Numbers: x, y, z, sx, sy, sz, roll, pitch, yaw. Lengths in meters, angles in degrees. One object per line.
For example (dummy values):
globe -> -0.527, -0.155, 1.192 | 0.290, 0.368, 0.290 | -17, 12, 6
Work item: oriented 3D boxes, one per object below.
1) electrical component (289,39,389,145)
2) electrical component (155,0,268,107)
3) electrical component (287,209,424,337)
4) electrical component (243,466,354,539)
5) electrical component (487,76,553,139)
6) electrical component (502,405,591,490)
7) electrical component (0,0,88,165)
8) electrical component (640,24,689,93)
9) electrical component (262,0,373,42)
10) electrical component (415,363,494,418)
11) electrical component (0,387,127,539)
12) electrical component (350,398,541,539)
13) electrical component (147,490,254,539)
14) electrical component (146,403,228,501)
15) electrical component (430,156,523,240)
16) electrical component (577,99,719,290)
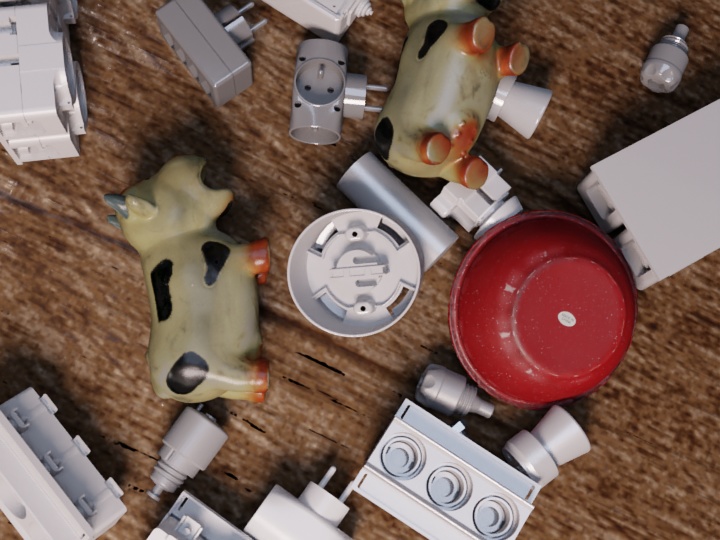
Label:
electrical component -> -0.016, -0.145, 0.892 | 0.079, 0.044, 0.077 | 5, 77, -3
electrical component -> -0.113, -0.194, 0.893 | 0.076, 0.047, 0.083 | -36, 83, -10
electrical component -> 0.000, 0.000, 0.839 | 0.099, 0.064, 0.099 | 2, 98, 14
electrical component -> -0.035, 0.187, 0.817 | 0.077, 0.044, 0.079 | 35, 77, 3
electrical component -> 0.127, -0.142, 0.902 | 0.055, 0.045, 0.045 | 26, 77, 2
electrical component -> 0.145, 0.139, 0.842 | 0.055, 0.045, 0.045 | -35, 83, -10
electrical component -> -0.260, -0.191, 0.851 | 0.060, 0.105, 0.186 | -7, 78, -6
electrical component -> 0.267, -0.185, 0.929 | 0.035, 0.035, 0.061 | 28, 74, 2
electrical component -> -0.031, -0.236, 0.902 | 0.096, 0.061, 0.061 | 33, 77, 3
electrical component -> 0.076, 0.100, 0.850 | 0.061, 0.035, 0.035 | 24, 77, -2
electrical component -> -0.234, 0.152, 0.795 | 0.121, 0.078, 0.063 | 50, 49, 6
electrical component -> 0.064, 0.165, 0.820 | 0.121, 0.063, 0.078 | 33, 77, 3
electrical component -> -0.105, 0.231, 0.787 | 0.121, 0.063, 0.078 | 35, 94, 4
electrical component -> -0.135, 0.141, 0.821 | 0.040, 0.040, 0.078 | 35, 77, 3
electrical component -> 0.099, -0.054, 0.880 | 0.066, 0.048, 0.055 | -41, 80, -20
electrical component -> 0.288, -0.073, 0.892 | 0.186, 0.060, 0.105 | -27, 81, -10
